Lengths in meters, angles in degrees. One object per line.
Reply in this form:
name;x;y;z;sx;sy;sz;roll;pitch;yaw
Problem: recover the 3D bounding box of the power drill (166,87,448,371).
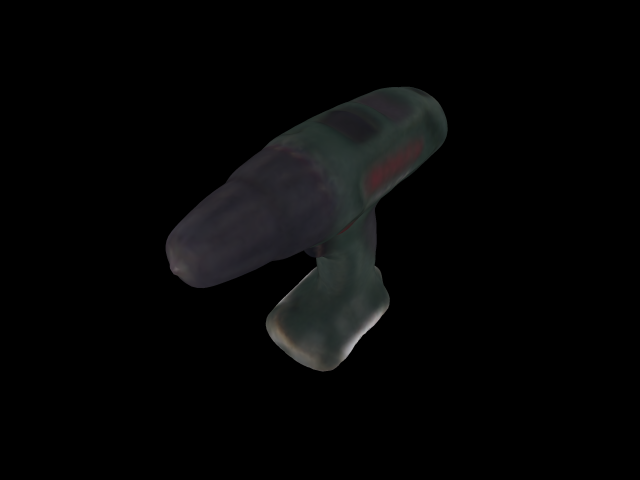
power drill;0.004;0.001;0.400;0.075;0.208;0.230;32;58;23
